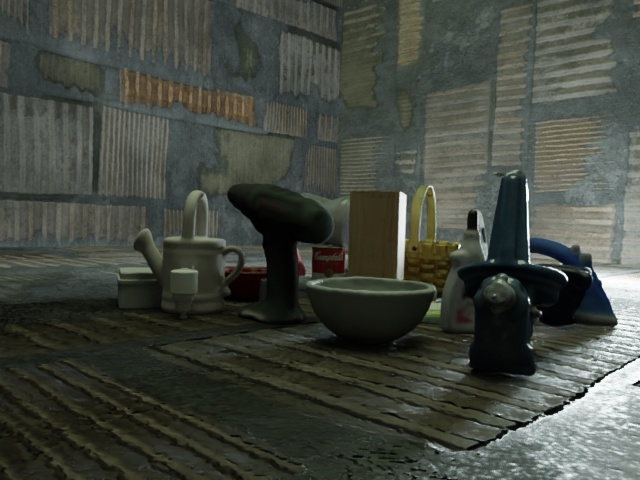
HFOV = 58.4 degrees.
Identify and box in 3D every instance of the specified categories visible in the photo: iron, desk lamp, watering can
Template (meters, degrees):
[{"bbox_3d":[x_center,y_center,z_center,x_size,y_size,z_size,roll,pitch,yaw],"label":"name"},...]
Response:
[{"bbox_3d":[0.395,0.061,0.999,0.119,0.141,0.257,0,2,-35],"label":"iron"},{"bbox_3d":[0.011,0.004,1.235,0.202,0.213,0.118,3,2,36],"label":"desk lamp"},{"bbox_3d":[-0.210,0.017,0.921,0.173,0.194,0.100,1,2,-17],"label":"watering can"}]

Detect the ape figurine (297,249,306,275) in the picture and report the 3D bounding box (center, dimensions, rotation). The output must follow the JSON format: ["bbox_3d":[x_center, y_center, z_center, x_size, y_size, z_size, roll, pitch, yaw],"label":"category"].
[{"bbox_3d":[-0.072,0.057,1.400,0.076,0.092,0.078,2,2,1],"label":"ape figurine"}]

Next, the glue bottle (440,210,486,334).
[{"bbox_3d":[0.213,0.045,0.813,0.078,0.173,0.037,1,2,-15],"label":"glue bottle"}]

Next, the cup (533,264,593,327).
[{"bbox_3d":[0.375,0.087,0.882,0.092,0.095,0.117,1,2,-13],"label":"cup"}]

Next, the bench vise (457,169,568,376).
[{"bbox_3d":[0.218,0.027,0.627,0.121,0.220,0.207,2,2,5],"label":"bench vise"}]

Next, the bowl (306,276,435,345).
[{"bbox_3d":[0.063,0.092,0.734,0.167,0.075,0.167,2,2,0],"label":"bowl"}]

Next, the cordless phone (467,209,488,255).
[{"bbox_3d":[0.330,0.031,1.161,0.094,0.185,0.148,3,2,25],"label":"cordless phone"}]

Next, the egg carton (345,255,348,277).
[{"bbox_3d":[0.072,0.073,1.402,0.149,0.069,0.107,3,2,29],"label":"egg carton"}]

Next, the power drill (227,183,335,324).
[{"bbox_3d":[-0.073,0.016,0.874,0.076,0.208,0.228,0,3,-44],"label":"power drill"}]
